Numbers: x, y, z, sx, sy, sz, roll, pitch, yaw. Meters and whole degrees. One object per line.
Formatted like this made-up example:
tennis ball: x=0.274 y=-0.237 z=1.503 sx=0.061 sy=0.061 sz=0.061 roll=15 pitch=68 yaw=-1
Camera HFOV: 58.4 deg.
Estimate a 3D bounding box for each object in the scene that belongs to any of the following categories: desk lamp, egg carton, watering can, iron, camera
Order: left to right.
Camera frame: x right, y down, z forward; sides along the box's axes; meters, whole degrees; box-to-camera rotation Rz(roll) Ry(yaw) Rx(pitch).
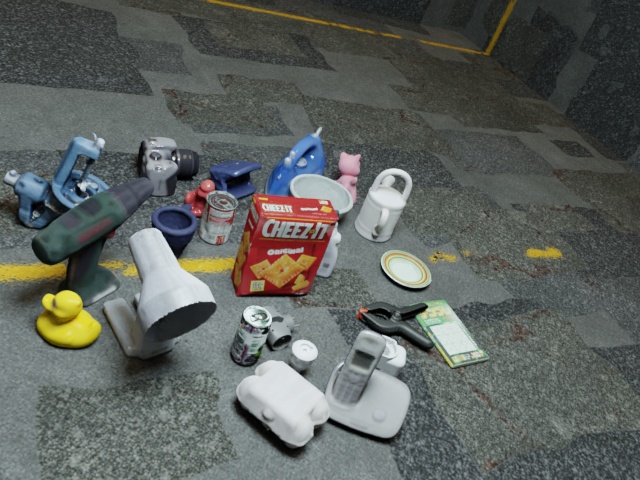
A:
desk lamp: x=-0.271 y=0.100 z=0.942 sx=0.118 sy=0.213 sz=0.202 roll=-13 pitch=48 yaw=-39
camera: x=-0.356 y=-0.184 z=1.366 sx=0.137 sy=0.101 sz=0.143 roll=-1 pitch=41 yaw=-29
egg carton: x=-0.062 y=0.271 z=0.953 sx=0.150 sy=0.069 sz=0.107 roll=34 pitch=37 yaw=17
iron: x=-0.062 y=-0.204 z=1.512 sx=0.118 sy=0.141 sz=0.259 roll=28 pitch=36 yaw=9
watering can: x=0.164 y=-0.102 z=1.453 sx=0.101 sy=0.194 sz=0.172 roll=4 pitch=39 yaw=-23

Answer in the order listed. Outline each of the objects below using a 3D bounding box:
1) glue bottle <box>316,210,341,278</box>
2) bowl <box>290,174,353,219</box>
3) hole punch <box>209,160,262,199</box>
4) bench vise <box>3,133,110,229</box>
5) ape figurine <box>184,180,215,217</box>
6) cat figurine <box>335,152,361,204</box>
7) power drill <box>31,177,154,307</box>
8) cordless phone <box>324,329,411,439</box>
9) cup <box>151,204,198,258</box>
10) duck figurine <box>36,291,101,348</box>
glue bottle: x=0.011 y=0.004 z=1.251 sx=0.078 sy=0.173 sz=0.037 roll=17 pitch=36 yaw=-7
bowl: x=-0.005 y=-0.092 z=1.454 sx=0.167 sy=0.075 sz=0.167 roll=14 pitch=36 yaw=-10
hole punch: x=-0.215 y=-0.166 z=1.424 sx=0.101 sy=0.091 sz=0.109 roll=37 pitch=38 yaw=20
bench vise: x=-0.488 y=-0.107 z=1.092 sx=0.208 sy=0.220 sz=0.121 roll=1 pitch=40 yaw=-26
ape figurine: x=-0.265 y=-0.097 z=1.308 sx=0.077 sy=0.092 sz=0.076 roll=34 pitch=37 yaw=17
cat figurine: x=0.081 y=-0.182 z=1.579 sx=0.067 sy=0.118 sz=0.127 roll=10 pitch=37 yaw=-16
power drill: x=-0.392 y=0.006 z=1.005 sx=0.075 sy=0.208 sz=0.230 roll=32 pitch=37 yaw=15
cordless phone: x=0.094 y=0.241 z=0.975 sx=0.147 sy=0.185 sz=0.094 roll=20 pitch=35 yaw=-3
cup: x=-0.300 y=-0.016 z=1.181 sx=0.091 sy=0.095 sz=0.118 roll=22 pitch=35 yaw=0
duck figurine: x=-0.412 y=0.124 z=0.946 sx=0.104 sy=0.086 sz=0.077 roll=21 pitch=35 yaw=-1
